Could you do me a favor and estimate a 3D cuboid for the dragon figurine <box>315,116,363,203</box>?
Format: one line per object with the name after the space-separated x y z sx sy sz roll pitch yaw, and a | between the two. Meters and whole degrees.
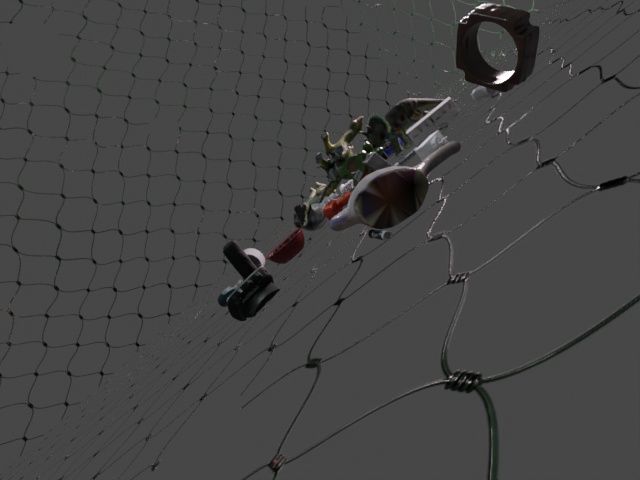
0.088 -0.280 1.985 0.123 0.407 0.243 19 11 33 | dragon figurine

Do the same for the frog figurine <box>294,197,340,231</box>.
0.006 -0.093 1.843 0.160 0.124 0.135 -4 -22 -27 | frog figurine

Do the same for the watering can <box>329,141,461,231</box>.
0.170 -0.117 1.078 0.348 0.103 0.225 -33 8 0 | watering can
